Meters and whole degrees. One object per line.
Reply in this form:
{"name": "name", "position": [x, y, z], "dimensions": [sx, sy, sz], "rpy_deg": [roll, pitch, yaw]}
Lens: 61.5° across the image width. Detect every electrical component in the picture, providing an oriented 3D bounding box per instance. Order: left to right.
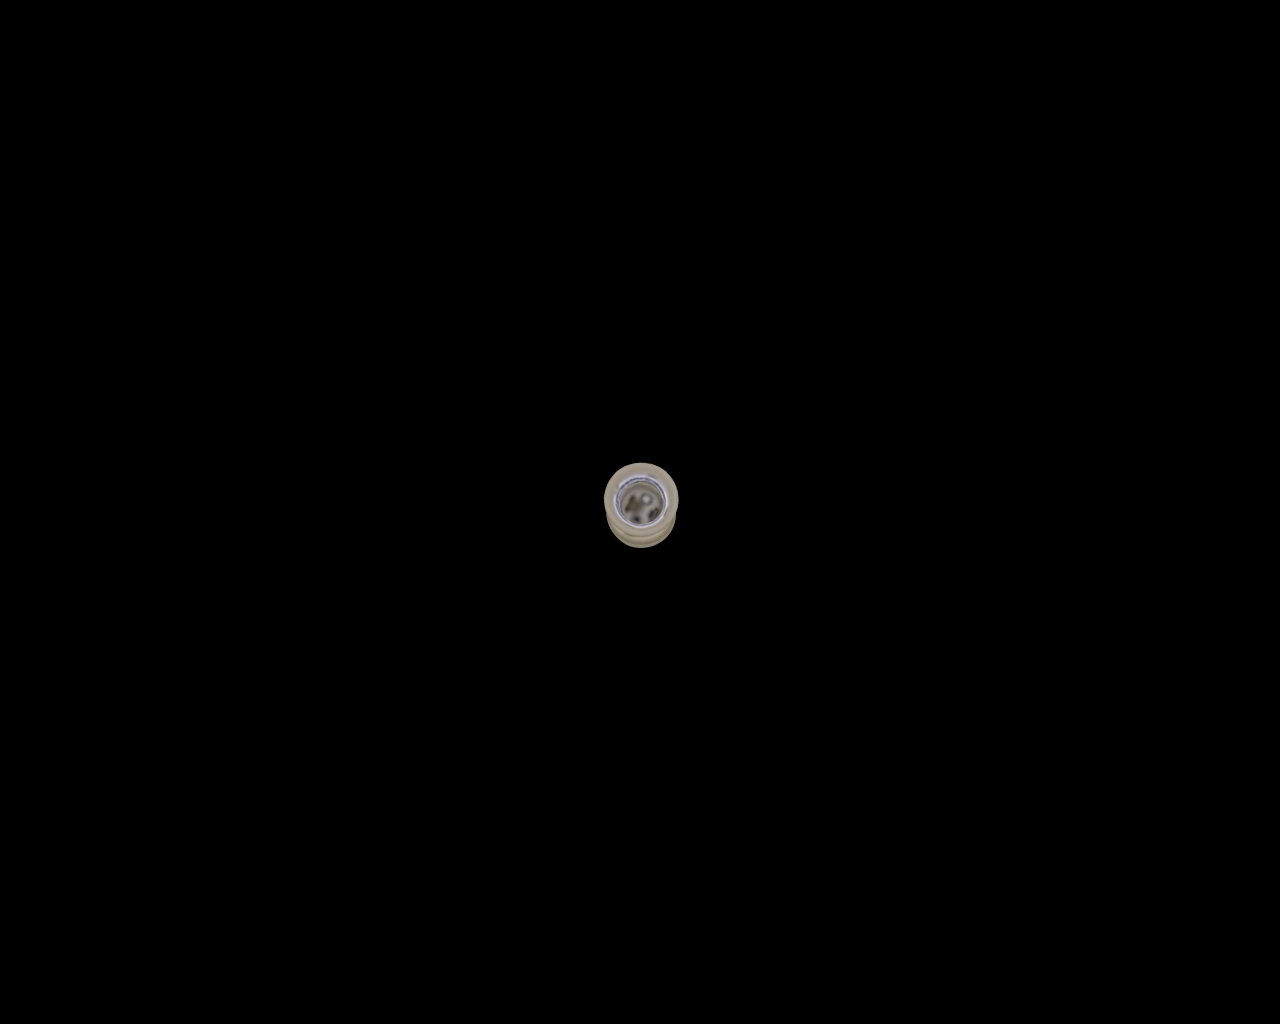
{"name": "electrical component", "position": [0.001, -0.003, 0.650], "dimensions": [0.045, 0.045, 0.055], "rpy_deg": [0, -12, 0]}
